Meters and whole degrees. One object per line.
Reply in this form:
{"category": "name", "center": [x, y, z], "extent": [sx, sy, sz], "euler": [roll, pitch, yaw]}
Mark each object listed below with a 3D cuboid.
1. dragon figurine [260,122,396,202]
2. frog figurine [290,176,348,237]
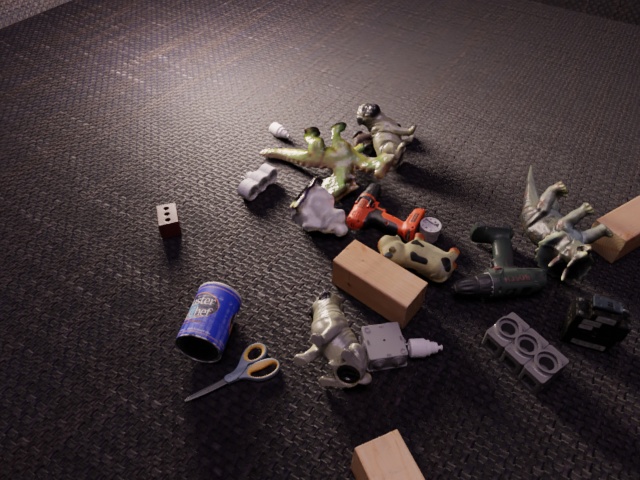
{"category": "dragon figurine", "center": [0.017, -0.213, 1.511], "extent": [0.409, 0.119, 0.249], "euler": [-10, 51, 11]}
{"category": "frog figurine", "center": [0.004, -0.070, 1.382], "extent": [0.158, 0.121, 0.140], "euler": [42, 39, -11]}
